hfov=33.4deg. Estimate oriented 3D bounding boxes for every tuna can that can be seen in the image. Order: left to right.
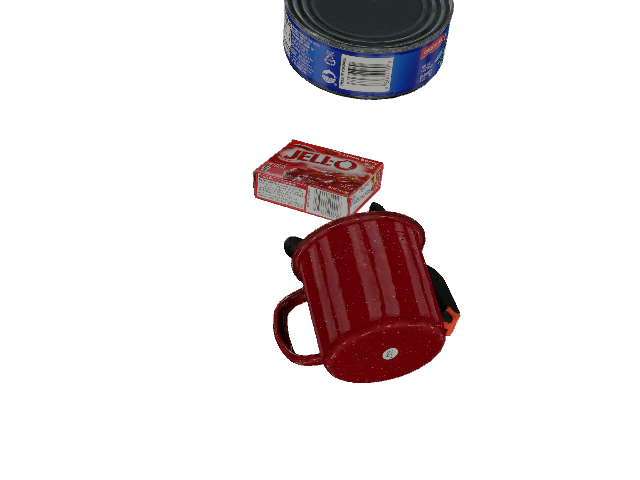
[{"bbox_3d":[0.023,-0.111,0.546,0.086,0.086,0.034,0,-43,-4],"label":"tuna can"}]

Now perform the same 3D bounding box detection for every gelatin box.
[{"bbox_3d":[-0.002,-0.052,0.900,0.089,0.030,0.073,17,32,20],"label":"gelatin box"}]

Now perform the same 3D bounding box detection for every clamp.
[{"bbox_3d":[0.069,0.038,1.226,0.164,0.036,0.210,-17,49,-37],"label":"clamp"}]

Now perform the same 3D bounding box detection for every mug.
[{"bbox_3d":[0.023,0.045,0.700,0.117,0.081,0.093,-22,-33,12],"label":"mug"}]
